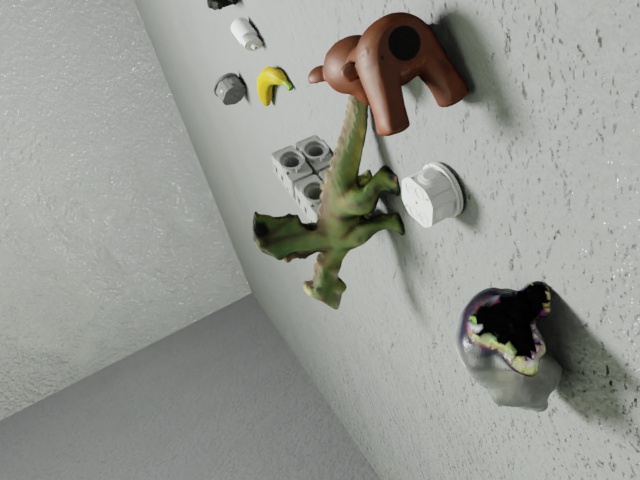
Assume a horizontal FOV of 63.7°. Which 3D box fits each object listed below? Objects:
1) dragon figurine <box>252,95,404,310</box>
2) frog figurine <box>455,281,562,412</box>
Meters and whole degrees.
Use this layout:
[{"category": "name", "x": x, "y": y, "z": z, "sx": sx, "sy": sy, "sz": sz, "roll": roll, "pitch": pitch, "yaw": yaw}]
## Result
[{"category": "dragon figurine", "x": 0.003, "y": -0.044, "z": 0.867, "sx": 0.124, "sy": 0.244, "sz": 0.401, "roll": 51, "pitch": 162, "yaw": 52}, {"category": "frog figurine", "x": 0.232, "y": 0.140, "z": 0.635, "sx": 0.156, "sy": 0.122, "sz": 0.141, "roll": 68, "pitch": -161, "yaw": -46}]
